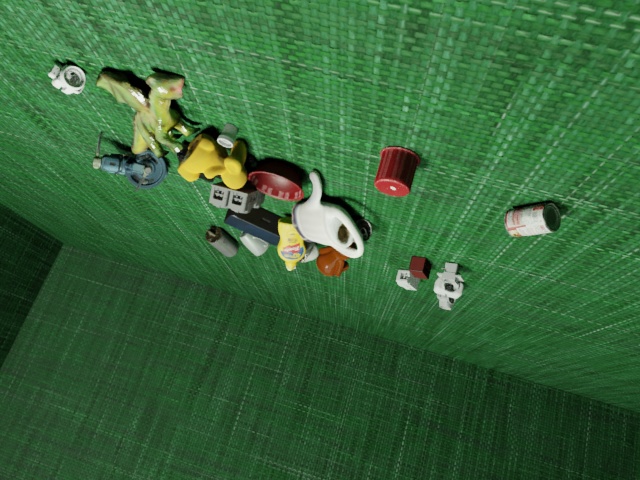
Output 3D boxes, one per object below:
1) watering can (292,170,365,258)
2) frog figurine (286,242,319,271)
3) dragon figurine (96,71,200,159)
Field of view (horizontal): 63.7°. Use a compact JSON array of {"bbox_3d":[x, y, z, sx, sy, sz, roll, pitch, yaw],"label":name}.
[{"bbox_3d":[0.005,-0.075,1.496,0.225,0.106,0.341,9,142,46],"label":"watering can"},{"bbox_3d":[-0.066,0.029,1.878,0.123,0.162,0.134,34,123,11],"label":"frog figurine"},{"bbox_3d":[-0.438,-0.316,1.256,0.409,0.124,0.239,-3,135,43],"label":"dragon figurine"}]
